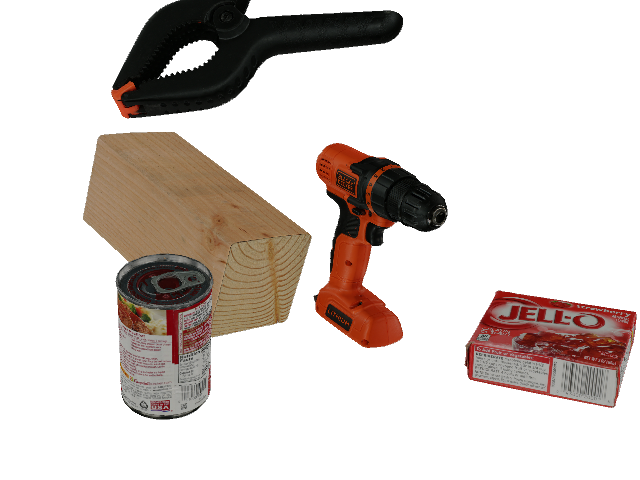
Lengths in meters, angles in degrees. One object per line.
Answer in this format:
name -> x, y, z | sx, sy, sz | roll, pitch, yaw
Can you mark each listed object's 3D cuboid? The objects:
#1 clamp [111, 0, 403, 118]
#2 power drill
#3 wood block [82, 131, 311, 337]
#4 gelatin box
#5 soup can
clamp -> -0.056, -0.151, 0.782 | 0.165, 0.210, 0.036 | 43, -13, 24
power drill -> 0.055, 0.009, 1.078 | 0.057, 0.188, 0.185 | -8, 25, -32
wood block -> -0.114, -0.013, 0.945 | 0.090, 0.091, 0.206 | -8, 34, -43
gelatin box -> 0.139, 0.062, 0.643 | 0.089, 0.030, 0.073 | 9, 26, 21
soup can -> -0.112, 0.070, 0.774 | 0.068, 0.102, 0.068 | 3, 31, -2
